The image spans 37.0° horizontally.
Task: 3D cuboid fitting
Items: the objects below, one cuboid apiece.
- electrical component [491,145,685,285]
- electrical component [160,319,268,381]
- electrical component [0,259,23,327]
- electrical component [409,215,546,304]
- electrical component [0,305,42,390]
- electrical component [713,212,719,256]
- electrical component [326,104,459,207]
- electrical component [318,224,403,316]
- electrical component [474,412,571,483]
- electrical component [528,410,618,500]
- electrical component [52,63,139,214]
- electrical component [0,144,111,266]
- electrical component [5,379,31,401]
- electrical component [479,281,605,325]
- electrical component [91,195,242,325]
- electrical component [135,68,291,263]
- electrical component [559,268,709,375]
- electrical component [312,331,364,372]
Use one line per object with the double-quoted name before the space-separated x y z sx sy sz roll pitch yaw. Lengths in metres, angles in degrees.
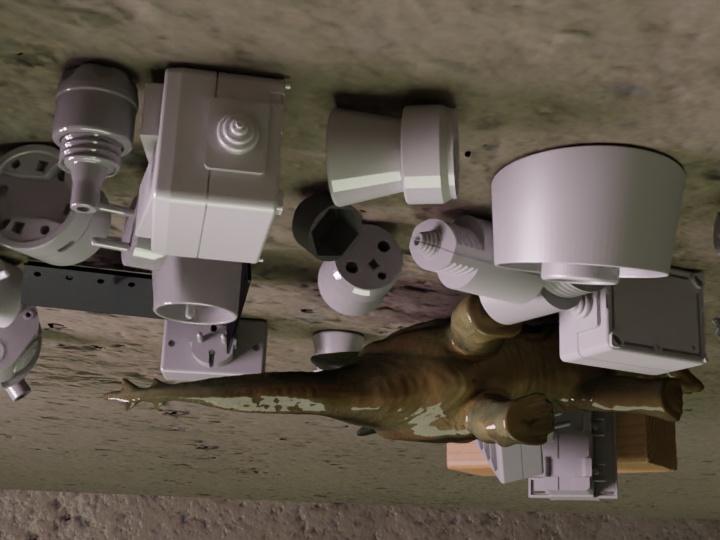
"electrical component" 0.117 -0.026 0.562 0.099 0.064 0.099 4 177 0
"electrical component" -0.118 0.061 0.868 0.083 0.047 0.075 3 163 -3
"electrical component" -0.261 0.007 0.716 0.077 0.043 0.079 17 158 -40
"electrical component" 0.065 -0.008 0.620 0.081 0.043 0.043 13 160 -33
"electrical component" -0.274 0.046 0.785 0.080 0.080 0.051 7 157 -16
"electrical component" 0.216 -0.020 0.569 0.046 0.040 0.040 9 163 -4
"electrical component" 0.016 -0.051 0.482 0.055 0.045 0.045 -1 163 9
"electrical component" 0.000 0.000 0.654 0.045 0.045 0.055 5 163 -9
"electrical component" 0.141 0.134 0.918 0.076 0.047 0.083 -11 -157 -10
"electrical component" 0.189 0.142 0.968 0.079 0.121 0.063 -3 160 18
"electrical component" -0.114 -0.054 0.458 0.035 0.061 0.035 2 163 1
"electrical component" -0.161 -0.031 0.557 0.055 0.055 0.047 0 166 9
"electrical component" -0.309 0.084 0.933 0.048 0.062 0.048 -35 173 -5
"electrical component" 0.115 0.005 0.658 0.043 0.043 0.081 13 160 -33
"electrical component" -0.099 -0.017 0.556 0.079 0.077 0.044 11 161 -24
"electrical component" -0.067 -0.047 0.478 0.061 0.061 0.096 5 163 -10
"electrical component" 0.170 0.031 0.704 0.096 0.061 0.061 10 162 -24
"electrical component" -0.019 0.083 0.915 0.045 0.055 0.045 2 163 1
